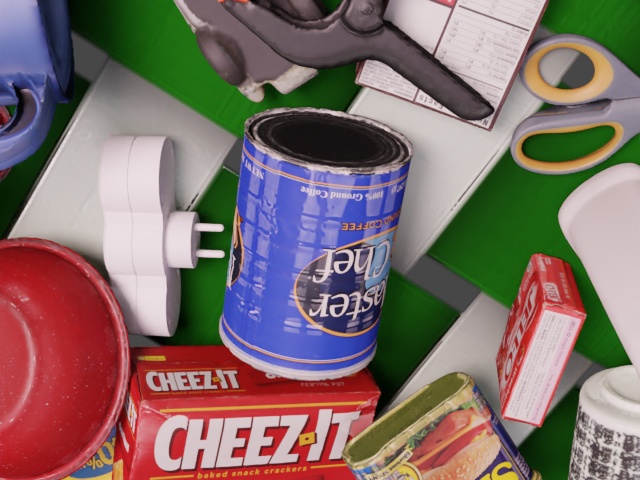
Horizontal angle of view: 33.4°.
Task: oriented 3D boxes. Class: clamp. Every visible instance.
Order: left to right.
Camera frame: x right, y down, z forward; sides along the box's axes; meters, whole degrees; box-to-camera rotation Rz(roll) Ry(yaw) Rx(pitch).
[{"bbox_3d":[0.029,-0.121,0.589,0.171,0.039,0.120,-2,108,0],"label":"clamp"}]

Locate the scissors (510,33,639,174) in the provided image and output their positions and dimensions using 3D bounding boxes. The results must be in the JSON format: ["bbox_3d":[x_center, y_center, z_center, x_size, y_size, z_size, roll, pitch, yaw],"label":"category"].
[{"bbox_3d":[0.209,-0.098,0.645,0.202,0.016,0.096,-18,112,12],"label":"scissors"}]

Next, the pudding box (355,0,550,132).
[{"bbox_3d":[0.081,-0.131,0.628,0.090,0.039,0.114,19,117,-5],"label":"pudding box"}]

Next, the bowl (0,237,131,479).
[{"bbox_3d":[-0.201,0.076,0.662,0.162,0.055,0.162,-2,84,18],"label":"bowl"}]

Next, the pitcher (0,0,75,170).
[{"bbox_3d":[-0.259,-0.115,0.578,0.242,0.149,0.145,-9,117,-5],"label":"pitcher"}]

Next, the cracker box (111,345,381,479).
[{"bbox_3d":[-0.060,0.179,0.736,0.164,0.072,0.214,0,117,-21],"label":"cracker box"}]

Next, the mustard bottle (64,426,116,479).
[{"bbox_3d":[-0.167,0.118,0.754,0.096,0.058,0.191,-20,112,11],"label":"mustard bottle"}]

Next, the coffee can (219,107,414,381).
[{"bbox_3d":[-0.004,0.001,0.661,0.103,0.102,0.140,9,115,0],"label":"coffee can"}]

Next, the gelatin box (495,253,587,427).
[{"bbox_3d":[0.141,0.064,0.693,0.030,0.073,0.089,14,115,-1],"label":"gelatin box"}]

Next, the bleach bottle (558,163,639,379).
[{"bbox_3d":[0.194,0.048,0.583,0.068,0.250,0.102,-37,107,19],"label":"bleach bottle"}]

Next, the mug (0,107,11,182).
[{"bbox_3d":[-0.246,-0.043,0.673,0.093,0.081,0.117,-8,114,8],"label":"mug"}]

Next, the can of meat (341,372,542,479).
[{"bbox_3d":[0.076,0.145,0.684,0.102,0.057,0.084,-35,98,-10],"label":"can of meat"}]
